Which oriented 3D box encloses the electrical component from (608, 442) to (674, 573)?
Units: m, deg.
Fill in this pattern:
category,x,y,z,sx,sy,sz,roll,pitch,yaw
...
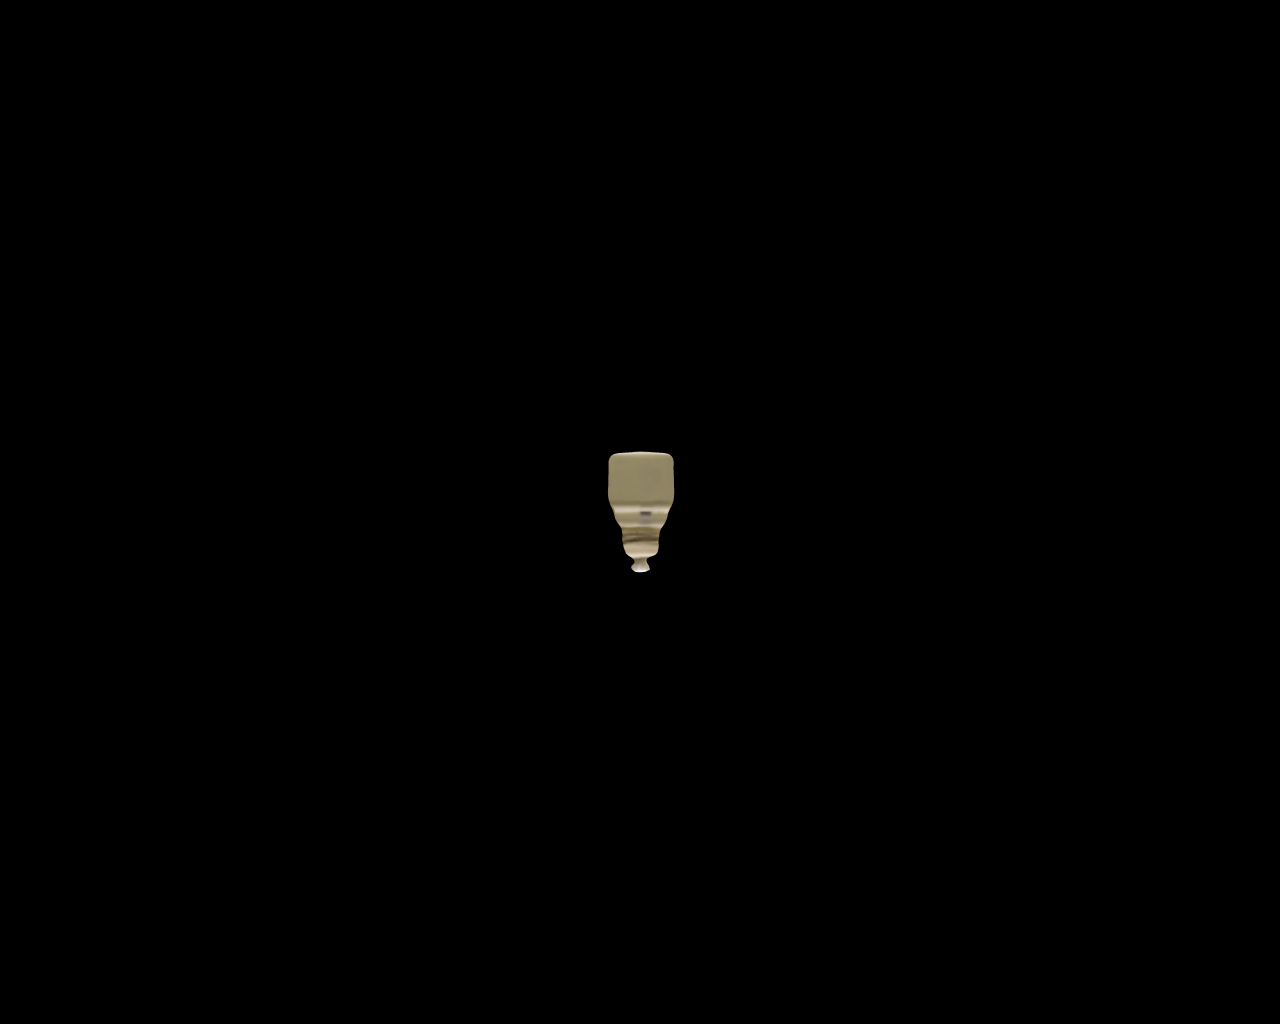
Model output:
category,x,y,z,sx,sy,sz,roll,pitch,yaw
electrical component,0.001,-0.003,0.650,0.040,0.078,0.040,0,0,0
